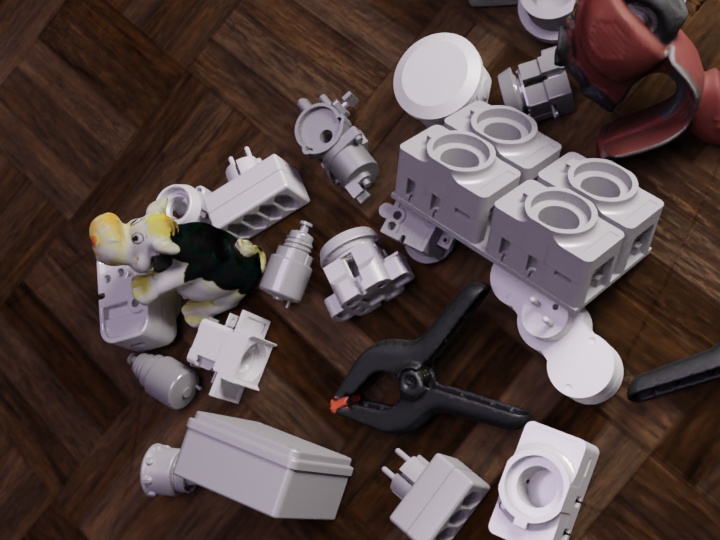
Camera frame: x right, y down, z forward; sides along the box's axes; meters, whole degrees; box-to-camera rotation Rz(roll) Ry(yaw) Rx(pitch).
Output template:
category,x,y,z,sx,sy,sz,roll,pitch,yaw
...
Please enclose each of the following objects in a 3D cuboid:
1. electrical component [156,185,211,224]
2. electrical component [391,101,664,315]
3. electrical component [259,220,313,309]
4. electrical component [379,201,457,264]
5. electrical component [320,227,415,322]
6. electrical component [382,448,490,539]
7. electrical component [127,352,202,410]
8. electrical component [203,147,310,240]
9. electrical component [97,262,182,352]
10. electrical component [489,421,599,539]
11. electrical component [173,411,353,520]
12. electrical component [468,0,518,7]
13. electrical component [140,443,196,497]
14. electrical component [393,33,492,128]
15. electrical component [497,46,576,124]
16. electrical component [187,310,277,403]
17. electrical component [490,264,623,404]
category,x,y,z,sx,sy,sz,roll,pitch,yaw
electrical component,-0.163,-0.053,1.020,0.048,0.055,0.066,-2,75,24
electrical component,0.131,-0.059,0.852,0.186,0.060,0.105,35,50,29
electrical component,-0.062,-0.006,0.969,0.040,0.040,0.078,17,83,28
electrical component,0.054,-0.033,0.914,0.066,0.055,0.048,27,88,28
electrical component,0.000,0.000,0.929,0.078,0.058,0.057,-32,67,14
electrical component,0.051,0.174,0.861,0.077,0.047,0.065,37,93,29
electrical component,-0.185,0.098,0.996,0.078,0.040,0.040,26,87,29
electrical component,-0.102,-0.080,1.005,0.083,0.047,0.075,-30,64,15
electrical component,-0.208,0.026,1.016,0.054,0.059,0.095,-15,70,20
electrical component,0.139,0.166,0.818,0.050,0.056,0.089,18,84,28
electrical component,-0.079,0.163,0.890,0.109,0.109,0.056,16,85,28
electrical component,0.106,-0.271,0.938,0.056,0.089,0.050,3,77,26
electrical component,-0.162,0.181,0.961,0.062,0.048,0.048,2,76,18
electrical component,0.074,-0.162,0.944,0.080,0.051,0.080,-7,73,23
electrical component,0.149,-0.153,0.910,0.055,0.048,0.066,-16,69,12
electrical component,-0.118,0.075,0.972,0.064,0.042,0.081,17,83,31
electrical component,0.149,0.039,0.839,0.052,0.074,0.138,-36,64,12
